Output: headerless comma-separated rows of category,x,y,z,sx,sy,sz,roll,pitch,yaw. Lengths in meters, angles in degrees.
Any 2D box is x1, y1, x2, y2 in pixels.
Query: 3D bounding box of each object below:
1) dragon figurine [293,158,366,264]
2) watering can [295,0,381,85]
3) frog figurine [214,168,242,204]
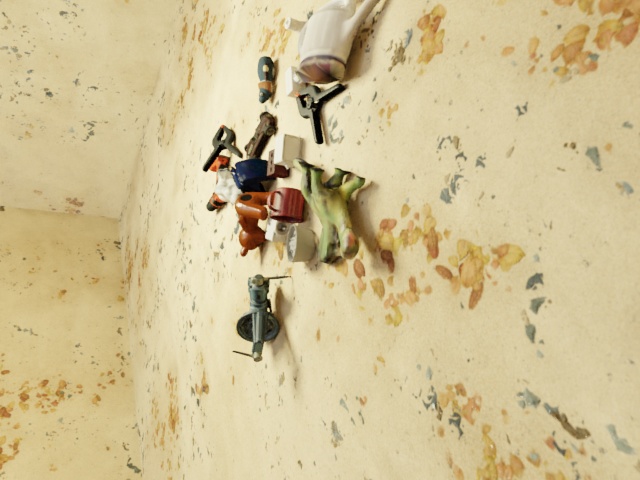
dragon figurine,0.004,-0.063,1.246,0.414,0.122,0.240,-145,58,-66
watering can,0.046,-0.504,1.261,0.347,0.103,0.226,1,76,52
frog figurine,-0.272,-0.151,1.675,0.121,0.136,0.163,-45,51,25
